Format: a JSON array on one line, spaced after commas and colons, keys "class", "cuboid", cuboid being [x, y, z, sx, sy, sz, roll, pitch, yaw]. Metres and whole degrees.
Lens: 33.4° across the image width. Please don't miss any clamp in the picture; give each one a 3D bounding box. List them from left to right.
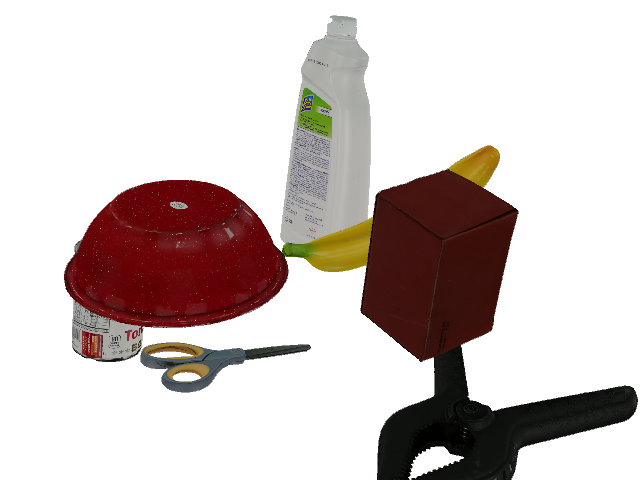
[{"class": "clamp", "cuboid": [0.099, 0.125, 0.749, 0.209, 0.036, 0.165, -28, 39, -36]}]

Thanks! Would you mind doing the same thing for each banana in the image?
[{"class": "banana", "cuboid": [0.067, -0.018, 0.907, 0.198, 0.037, 0.069, -27, -18, 10]}]

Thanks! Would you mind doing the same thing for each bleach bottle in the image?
[{"class": "bleach bottle", "cuboid": [0.016, -0.109, 1.133, 0.067, 0.251, 0.103, -12, 26, -43]}]

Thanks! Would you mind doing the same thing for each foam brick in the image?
[{"class": "foam brick", "cuboid": [0.059, 0.012, 0.546, 0.052, 0.078, 0.051, -19, 41, -33]}]

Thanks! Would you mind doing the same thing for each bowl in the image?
[{"class": "bowl", "cuboid": [-0.103, -0.001, 0.763, 0.162, 0.055, 0.162, 1, 26, -1]}]

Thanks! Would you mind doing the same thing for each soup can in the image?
[{"class": "soup can", "cuboid": [-0.198, 0.054, 1.000, 0.068, 0.102, 0.068, 6, 21, -3]}]

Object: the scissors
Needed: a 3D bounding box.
[{"class": "scissors", "cuboid": [-0.099, 0.139, 1.191, 0.201, 0.016, 0.096, 3, 25, -15]}]
